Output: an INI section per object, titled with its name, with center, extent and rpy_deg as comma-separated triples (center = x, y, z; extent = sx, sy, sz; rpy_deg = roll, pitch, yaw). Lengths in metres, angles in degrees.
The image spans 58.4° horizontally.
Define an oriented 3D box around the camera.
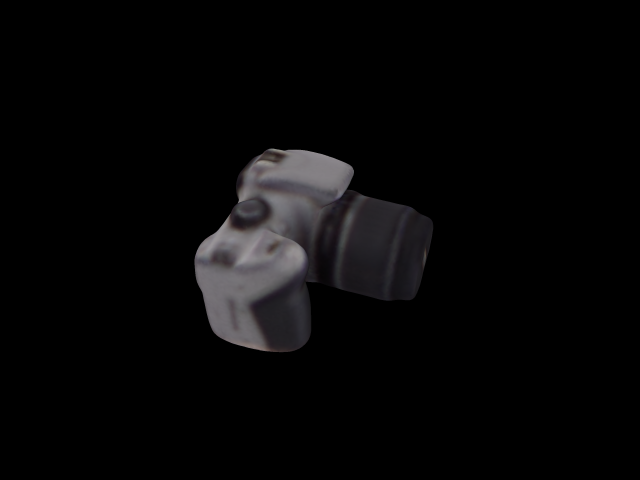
[camera]
center = 0.004, 0.001, 0.400
extent = 0.136, 0.101, 0.143
rpy_deg = 14, 43, 15
